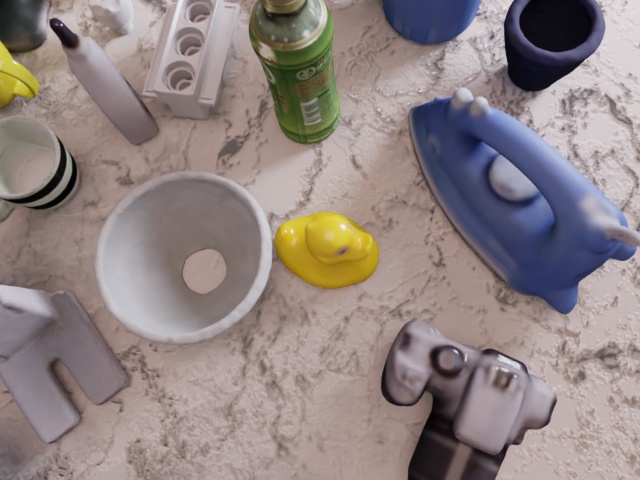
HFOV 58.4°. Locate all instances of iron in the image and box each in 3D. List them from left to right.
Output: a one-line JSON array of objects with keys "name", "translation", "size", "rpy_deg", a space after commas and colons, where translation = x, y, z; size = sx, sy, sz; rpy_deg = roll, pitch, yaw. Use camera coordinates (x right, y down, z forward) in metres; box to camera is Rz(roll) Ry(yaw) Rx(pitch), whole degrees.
[{"name": "iron", "translation": [0.173, -0.062, 0.522], "size": [0.119, 0.141, 0.258], "rpy_deg": [-40, 75, -7]}]

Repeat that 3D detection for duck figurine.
[{"name": "duck figurine", "translation": [0.005, 0.002, 0.546], "size": [0.104, 0.086, 0.077], "rpy_deg": [12, 76, 8]}]

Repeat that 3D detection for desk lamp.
[{"name": "desk lamp", "translation": [-0.289, 0.065, 0.485], "size": [0.118, 0.213, 0.203], "rpy_deg": [-40, 75, -6]}]

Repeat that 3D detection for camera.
[{"name": "camera", "translation": [0.111, 0.156, 0.488], "size": [0.143, 0.101, 0.137], "rpy_deg": [24, 78, 10]}]

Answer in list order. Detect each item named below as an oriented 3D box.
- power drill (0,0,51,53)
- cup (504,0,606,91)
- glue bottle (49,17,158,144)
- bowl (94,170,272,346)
[{"name": "power drill", "translation": [-0.370, -0.292, 0.592], "size": [0.075, 0.208, 0.229], "rpy_deg": [-3, 74, 4]}, {"name": "cup", "translation": [0.223, -0.207, 0.582], "size": [0.091, 0.095, 0.118], "rpy_deg": [-7, 74, 3]}, {"name": "glue bottle", "translation": [-0.216, -0.161, 0.562], "size": [0.037, 0.173, 0.078], "rpy_deg": [-32, 74, -4]}, {"name": "bowl", "translation": [-0.124, 0.022, 0.556], "size": [0.167, 0.075, 0.167], "rpy_deg": [-1, 75, 4]}]
